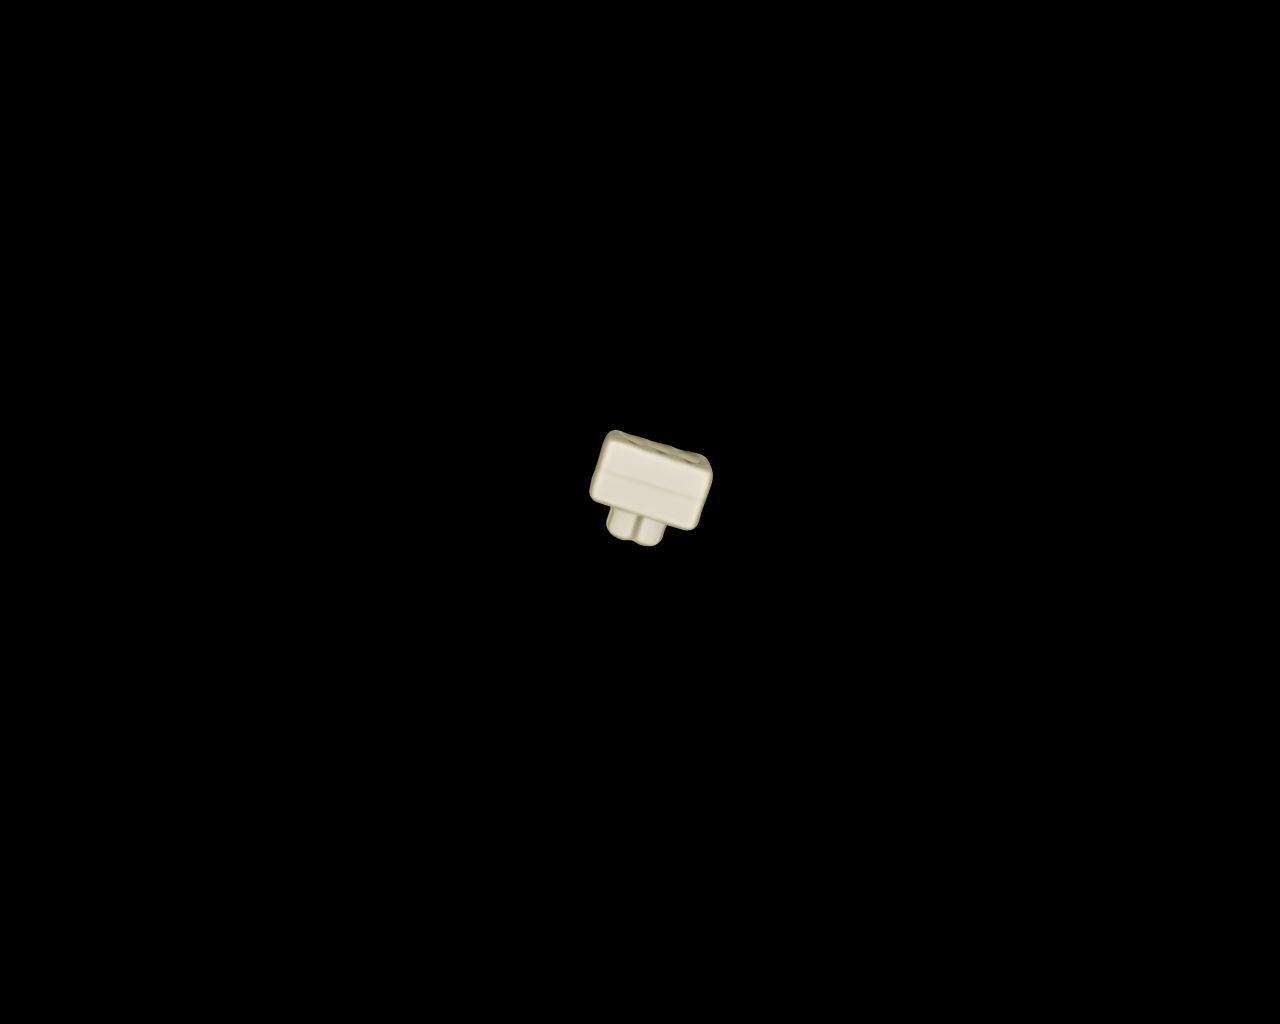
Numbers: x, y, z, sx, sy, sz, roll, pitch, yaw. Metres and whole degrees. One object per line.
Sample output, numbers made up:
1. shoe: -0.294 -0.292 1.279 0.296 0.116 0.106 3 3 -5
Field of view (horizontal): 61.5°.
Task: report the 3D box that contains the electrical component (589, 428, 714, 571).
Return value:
1. electrical component: 0.001 -0.003 0.650 0.066 0.076 0.047 18 11 -4
